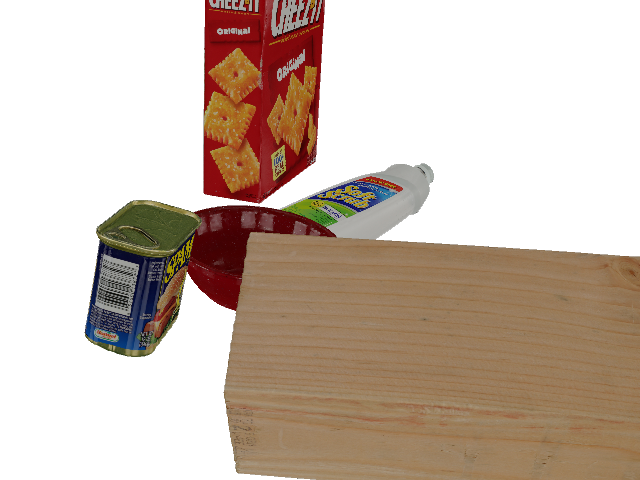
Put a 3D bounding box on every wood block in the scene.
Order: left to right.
[{"bbox_3d":[0.064,0.062,0.512,0.206,0.091,0.090,4,-37,4],"label":"wood block"}]

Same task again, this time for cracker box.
[{"bbox_3d":[-0.053,-0.163,1.065,0.072,0.214,0.164,11,22,17],"label":"cracker box"}]

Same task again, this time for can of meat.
[{"bbox_3d":[-0.130,0.026,0.775,0.057,0.084,0.102,15,18,4],"label":"can of meat"}]

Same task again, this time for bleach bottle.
[{"bbox_3d":[0.043,-0.040,1.329,0.103,0.068,0.250,29,45,36],"label":"bleach bottle"}]

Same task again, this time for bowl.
[{"bbox_3d":[-0.061,0.023,1.001,0.162,0.055,0.162,6,24,-3],"label":"bowl"}]
